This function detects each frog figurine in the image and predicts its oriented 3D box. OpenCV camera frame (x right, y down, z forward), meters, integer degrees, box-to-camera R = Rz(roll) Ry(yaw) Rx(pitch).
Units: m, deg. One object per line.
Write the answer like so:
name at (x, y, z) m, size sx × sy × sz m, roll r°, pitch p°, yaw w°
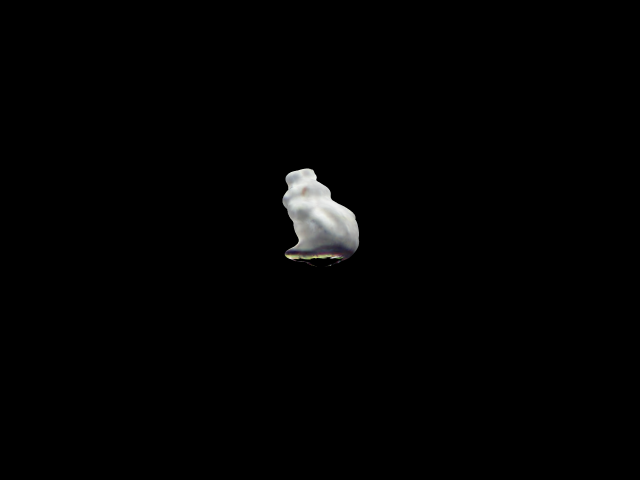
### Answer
frog figurine at (0.003, -0.043, 0.850) m, size 0.137 × 0.161 × 0.122 m, roll 10°, pitch -15°, yaw -38°
